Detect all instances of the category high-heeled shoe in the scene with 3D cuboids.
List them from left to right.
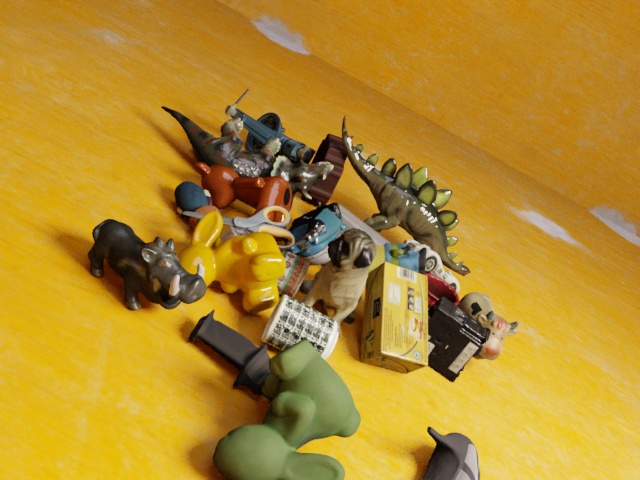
[{"bbox_3d":[0.171,0.361,0.699,0.145,0.086,0.249,50,35,-31],"label":"high-heeled shoe"}]

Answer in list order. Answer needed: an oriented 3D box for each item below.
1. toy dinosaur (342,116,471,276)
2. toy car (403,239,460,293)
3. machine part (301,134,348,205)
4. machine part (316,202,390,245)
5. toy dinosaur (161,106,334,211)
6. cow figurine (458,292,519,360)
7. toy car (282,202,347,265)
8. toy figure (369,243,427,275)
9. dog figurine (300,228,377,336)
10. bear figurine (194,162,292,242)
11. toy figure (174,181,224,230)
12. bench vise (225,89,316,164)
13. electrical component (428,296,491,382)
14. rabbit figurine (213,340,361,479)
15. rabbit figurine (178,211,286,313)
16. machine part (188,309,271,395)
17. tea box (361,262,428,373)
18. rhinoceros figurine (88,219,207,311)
[{"bbox_3d":[0.190,-0.079,1.242,0.471,0.198,0.105,40,23,-9],"label":"toy dinosaur"},{"bbox_3d":[0.245,0.063,1.181,0.074,0.056,0.201,35,-8,49],"label":"toy car"},{"bbox_3d":[0.012,-0.171,1.307,0.056,0.179,0.179,21,28,-13],"label":"machine part"},{"bbox_3d":[0.082,-0.003,1.187,0.243,0.079,0.079,38,28,18],"label":"machine part"},{"bbox_3d":[-0.182,-0.175,1.193,0.405,0.131,0.192,18,28,-9],"label":"toy dinosaur"},{"bbox_3d":[0.325,0.170,1.075,0.085,0.127,0.195,24,25,-4],"label":"cow figurine"},{"bbox_3d":[-0.002,-0.003,1.078,0.102,0.109,0.162,61,24,-14],"label":"toy car"},{"bbox_3d":[0.122,0.047,1.074,0.180,0.082,0.089,1,15,8],"label":"toy figure"},{"bbox_3d":[0.050,0.050,0.943,0.121,0.190,0.172,28,26,-4],"label":"dog figurine"},{"bbox_3d":[-0.161,-0.083,1.073,0.196,0.132,0.120,8,-20,13],"label":"bear figurine"},{"bbox_3d":[-0.219,-0.051,0.993,0.057,0.064,0.155,18,25,-52],"label":"toy figure"},{"bbox_3d":[-0.131,-0.258,1.342,0.240,0.129,0.224,30,12,-43],"label":"bench vise"},{"bbox_3d":[0.224,0.174,0.984,0.134,0.114,0.058,36,26,9],"label":"electrical component"},{"bbox_3d":[-0.043,0.236,0.649,0.170,0.121,0.159,-35,78,-34],"label":"rabbit figurine"},{"bbox_3d":[-0.156,0.032,0.856,0.173,0.121,0.162,-10,57,-21],"label":"rabbit figurine"},{"bbox_3d":[-0.121,0.158,0.761,0.139,0.039,0.084,36,31,10],"label":"machine part"},{"bbox_3d":[0.132,0.135,0.936,0.098,0.068,0.169,20,58,-19],"label":"tea box"},{"bbox_3d":[-0.244,0.037,0.768,0.190,0.112,0.073,30,24,19],"label":"rhinoceros figurine"}]
